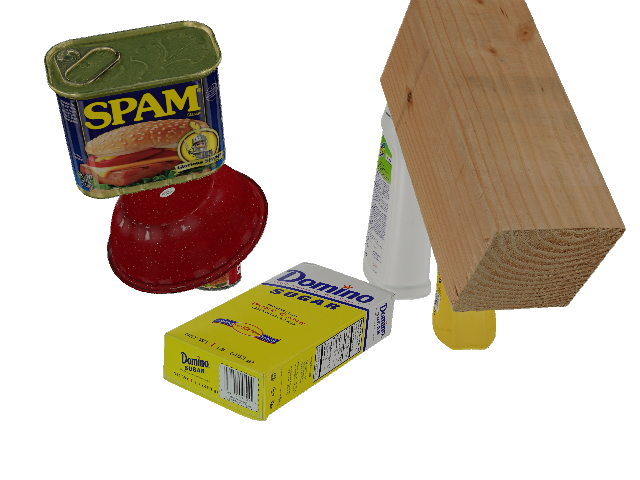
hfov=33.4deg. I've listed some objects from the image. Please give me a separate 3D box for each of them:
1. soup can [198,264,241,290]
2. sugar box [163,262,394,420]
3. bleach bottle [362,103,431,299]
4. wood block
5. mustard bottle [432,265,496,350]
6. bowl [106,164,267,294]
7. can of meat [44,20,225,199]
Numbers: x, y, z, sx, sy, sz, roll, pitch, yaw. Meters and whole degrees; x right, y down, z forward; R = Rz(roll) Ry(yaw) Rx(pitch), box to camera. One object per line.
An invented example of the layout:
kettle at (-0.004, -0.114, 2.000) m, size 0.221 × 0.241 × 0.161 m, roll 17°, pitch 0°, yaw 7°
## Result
soup can at (-0.131, 0.001, 1.295) m, size 0.068 × 0.102 × 0.068 m, roll 0°, pitch 26°, yaw 0°
sugar box at (-0.027, 0.070, 0.814) m, size 0.093 × 0.048 × 0.175 m, roll 19°, pitch 29°, yaw 29°
bleach bottle at (0.097, -0.065, 1.222) m, size 0.068 × 0.251 × 0.103 m, roll -2°, pitch 23°, yaw -16°
wood block at (0.115, -0.063, 0.727) m, size 0.090 × 0.206 × 0.091 m, roll -2°, pitch -35°, yaw -17°
mustard bottle at (0.132, -0.004, 0.970) m, size 0.058 × 0.192 × 0.096 m, roll -1°, pitch 18°, yaw 2°
bowl at (-0.133, -0.028, 0.995) m, size 0.162 × 0.162 × 0.055 m, roll 0°, pitch -41°, yaw 20°
can of meat at (-0.110, -0.078, 0.654) m, size 0.102 × 0.084 × 0.057 m, roll -12°, pitch 45°, yaw -11°
